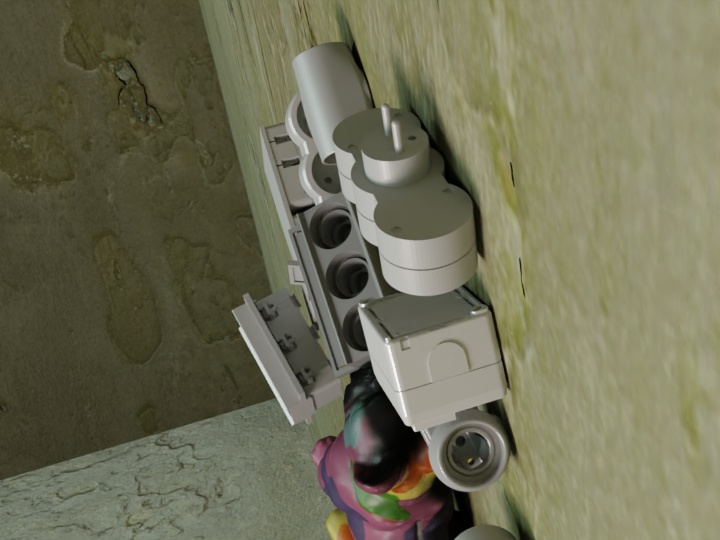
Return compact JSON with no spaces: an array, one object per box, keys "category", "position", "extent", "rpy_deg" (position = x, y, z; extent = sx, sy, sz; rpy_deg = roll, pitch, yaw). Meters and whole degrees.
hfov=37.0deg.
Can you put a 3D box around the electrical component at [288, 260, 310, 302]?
[{"category":"electrical component","position":[-0.022,-0.007,0.967],"extent":[0.042,0.081,0.063],"rpy_deg":[91,-176,-66]}]

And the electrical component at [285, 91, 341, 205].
[{"category":"electrical component","position":[-0.024,-0.080,0.877],"extent":[0.074,0.052,0.138],"rpy_deg":[-168,62,-82]}]

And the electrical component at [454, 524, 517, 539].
[{"category":"electrical component","position":[0.081,0.189,0.660],"extent":[0.047,0.055,0.055],"rpy_deg":[-119,14,-75]}]

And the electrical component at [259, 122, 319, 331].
[{"category":"electrical component","position":[-0.043,-0.046,1.069],"extent":[0.105,0.060,0.186],"rpy_deg":[96,157,-72]}]

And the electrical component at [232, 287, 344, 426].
[{"category":"electrical component","position":[-0.069,0.082,1.063],"extent":[0.121,0.063,0.078],"rpy_deg":[57,168,27]}]

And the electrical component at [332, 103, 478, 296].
[{"category":"electrical component","position":[0.021,-0.055,0.588],"extent":[0.138,0.052,0.073],"rpy_deg":[-115,11,-51]}]

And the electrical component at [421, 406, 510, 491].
[{"category":"electrical component","position":[0.062,0.104,0.642],"extent":[0.066,0.048,0.055],"rpy_deg":[63,176,-4]}]

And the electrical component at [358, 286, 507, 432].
[{"category":"electrical component","position":[0.040,0.046,0.626],"extent":[0.096,0.062,0.061],"rpy_deg":[-130,24,-73]}]

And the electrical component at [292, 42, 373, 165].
[{"category":"electrical component","position":[-0.018,-0.116,0.787],"extent":[0.079,0.044,0.077],"rpy_deg":[114,140,-79]}]

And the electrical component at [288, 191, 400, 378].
[{"category":"electrical component","position":[0.004,0.009,0.785],"extent":[0.063,0.079,0.121],"rpy_deg":[25,-138,-60]}]
